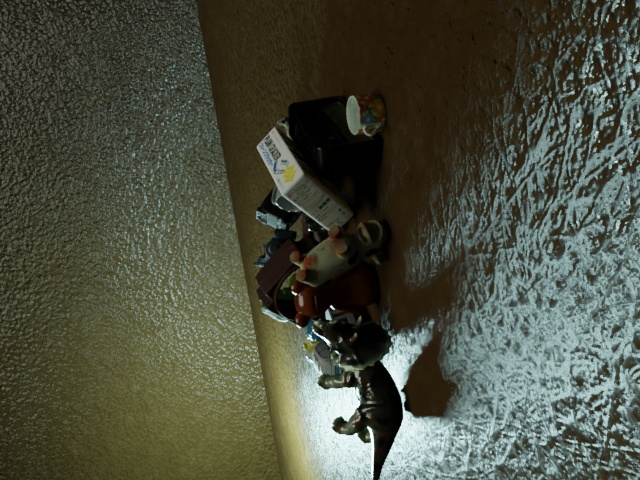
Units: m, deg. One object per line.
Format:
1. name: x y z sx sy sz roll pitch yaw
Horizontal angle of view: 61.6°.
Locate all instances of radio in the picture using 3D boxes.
1. radio: 0.022 -0.214 1.099 0.230 0.131 0.073 -120 23 -50

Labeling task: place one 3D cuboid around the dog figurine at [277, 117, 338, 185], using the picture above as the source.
1. dog figurine: -0.013 -0.224 1.311 0.190 0.121 0.172 66 -159 -13

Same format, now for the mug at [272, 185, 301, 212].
1. mug: -0.069 -0.129 1.303 0.110 0.080 0.107 -18 54 40

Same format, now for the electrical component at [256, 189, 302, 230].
1. electrical component: -0.119 -0.098 1.662 0.134 0.115 0.058 -57 -13 -37

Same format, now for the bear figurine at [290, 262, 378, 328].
1. bear figurine: 0.024 0.116 1.184 0.132 0.196 0.120 -165 63 -74

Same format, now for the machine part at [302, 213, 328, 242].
1. machine part: -0.003 -0.004 1.459 0.179 0.056 0.179 171 90 -74

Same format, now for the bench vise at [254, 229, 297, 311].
1. bench vise: -0.128 0.086 1.561 0.223 0.129 0.240 156 123 -84

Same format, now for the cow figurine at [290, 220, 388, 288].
1. cow figurine: 0.051 0.028 1.080 0.127 0.195 0.085 40 -161 -56

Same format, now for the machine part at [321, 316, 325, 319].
1. machine part: 0.006 0.171 1.471 0.138 0.084 0.039 64 -173 -7

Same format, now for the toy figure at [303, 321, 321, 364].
1. toy figure: 0.003 0.285 1.578 0.082 0.089 0.180 -125 37 -68

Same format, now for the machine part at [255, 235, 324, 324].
1. machine part: -0.040 0.104 1.332 0.200 0.201 0.087 35 -168 -40

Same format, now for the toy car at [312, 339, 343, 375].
1. toy car: 0.032 0.322 1.455 0.162 0.103 0.109 -126 29 -61

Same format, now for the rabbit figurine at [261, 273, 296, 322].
1. rabbit figurine: -0.085 0.171 1.720 0.159 0.170 0.121 23 137 21

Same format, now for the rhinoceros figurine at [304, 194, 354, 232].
1. rhinoceros figurine: 0.023 -0.057 1.246 0.190 0.112 0.073 96 -169 -79

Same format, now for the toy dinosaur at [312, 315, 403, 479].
1. toy dinosaur: 0.111 0.337 1.156 0.192 0.131 0.404 -28 86 44
